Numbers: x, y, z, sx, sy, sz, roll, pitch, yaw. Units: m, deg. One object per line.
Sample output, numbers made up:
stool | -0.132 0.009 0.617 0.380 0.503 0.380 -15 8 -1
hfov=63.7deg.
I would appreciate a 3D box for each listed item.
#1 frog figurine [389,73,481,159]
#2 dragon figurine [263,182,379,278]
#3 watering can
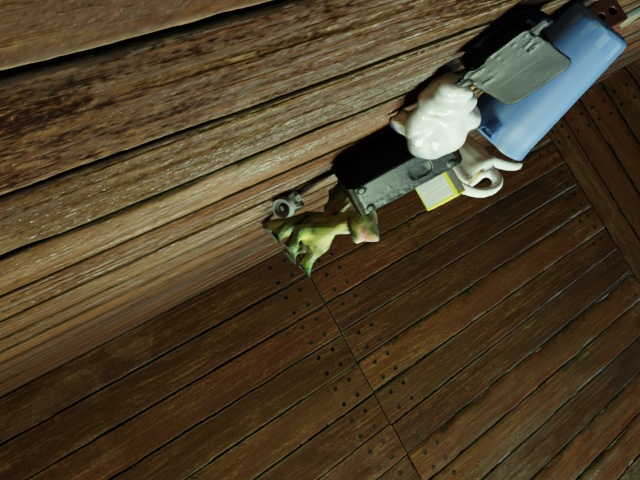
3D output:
frog figurine | 0.201 -0.197 0.823 0.138 0.123 0.159 -6 179 -22
dragon figurine | 0.003 -0.057 1.135 0.243 0.120 0.415 -43 -151 -4
watering can | 0.379 -0.209 1.307 0.352 0.226 0.102 -25 157 -47
